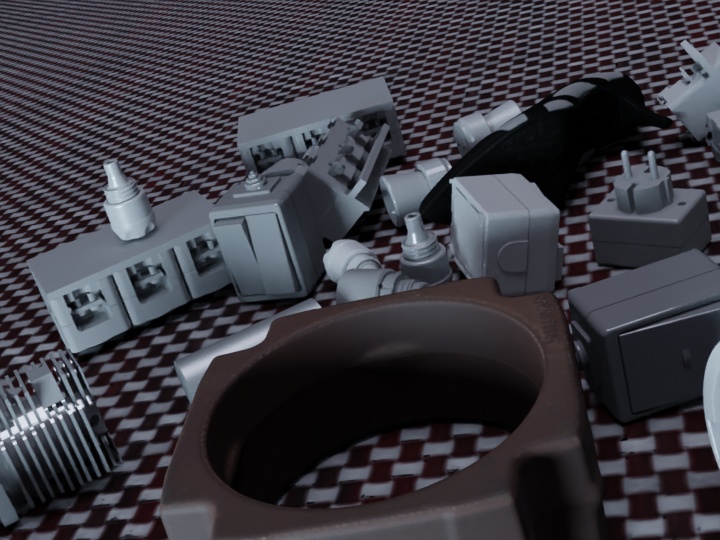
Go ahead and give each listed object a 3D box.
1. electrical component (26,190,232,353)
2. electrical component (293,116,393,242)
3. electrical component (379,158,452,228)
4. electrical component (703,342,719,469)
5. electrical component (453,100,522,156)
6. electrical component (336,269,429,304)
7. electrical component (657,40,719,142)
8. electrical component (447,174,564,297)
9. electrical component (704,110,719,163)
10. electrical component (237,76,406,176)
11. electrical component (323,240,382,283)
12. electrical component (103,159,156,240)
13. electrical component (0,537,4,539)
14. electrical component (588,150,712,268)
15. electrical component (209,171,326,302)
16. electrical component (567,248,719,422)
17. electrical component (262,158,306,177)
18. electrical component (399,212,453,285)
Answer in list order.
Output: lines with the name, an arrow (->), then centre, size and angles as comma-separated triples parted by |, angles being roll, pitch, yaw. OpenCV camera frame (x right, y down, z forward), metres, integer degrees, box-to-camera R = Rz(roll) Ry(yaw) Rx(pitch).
electrical component -> -0.177, 0.002, 0.862 | 0.150, 0.061, 0.089 | -25, 27, -18
electrical component -> -0.019, -0.080, 0.917 | 0.078, 0.063, 0.121 | -51, 10, 29
electrical component -> 0.049, -0.064, 0.880 | 0.055, 0.045, 0.045 | -19, 26, -7
electrical component -> 0.202, 0.070, 0.453 | 0.060, 0.108, 0.108 | -16, 25, -12
electrical component -> 0.116, -0.121, 0.954 | 0.055, 0.045, 0.045 | -20, 26, -7
electrical component -> 0.020, 0.019, 0.735 | 0.078, 0.040, 0.040 | 0, 30, 31
electrical component -> 0.279, -0.141, 0.867 | 0.064, 0.081, 0.042 | -41, 20, 17
electrical component -> 0.100, -0.028, 0.748 | 0.061, 0.061, 0.096 | -5, 24, -11
electrical component -> 0.299, -0.104, 0.815 | 0.064, 0.042, 0.081 | -15, 25, 8
electrical component -> -0.037, -0.126, 1.036 | 0.150, 0.061, 0.089 | -16, 25, 2
electrical component -> 0.000, 0.000, 0.793 | 0.035, 0.035, 0.061 | -27, 30, -21
electrical component -> -0.183, -0.056, 0.834 | 0.035, 0.061, 0.035 | -13, 26, 7
electrical component -> -0.220, 0.161, 0.578 | 0.047, 0.055, 0.055 | 8, 35, 35
electrical component -> 0.191, -0.045, 0.719 | 0.066, 0.076, 0.047 | 7, 34, 40
electrical component -> -0.071, -0.028, 0.818 | 0.062, 0.096, 0.061 | -5, 28, 22
electrical component -> 0.159, 0.039, 0.587 | 0.096, 0.061, 0.061 | -18, 26, -4
electrical component -> -0.085, -0.062, 0.957 | 0.079, 0.043, 0.077 | -8, 27, 16
electrical component -> 0.044, -0.011, 0.757 | 0.035, 0.061, 0.035 | -13, 26, 7
